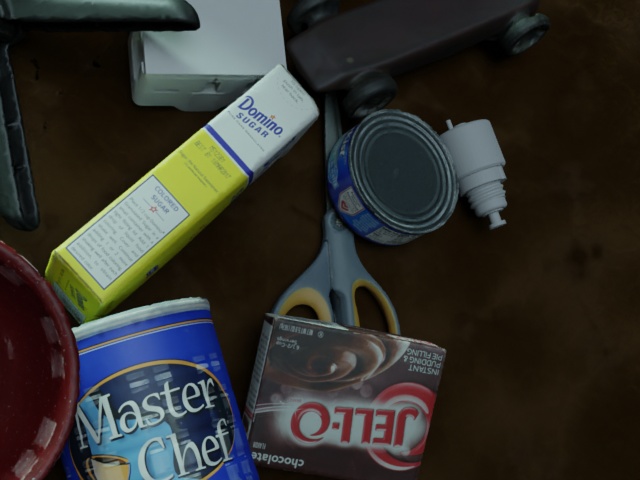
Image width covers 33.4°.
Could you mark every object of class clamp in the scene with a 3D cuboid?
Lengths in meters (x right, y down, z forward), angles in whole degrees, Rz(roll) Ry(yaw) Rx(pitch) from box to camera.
[{"bbox_3d":[-0.183,-0.132,0.633,0.164,0.036,0.210,-43,79,3],"label":"clamp"}]

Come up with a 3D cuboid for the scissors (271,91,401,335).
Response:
[{"bbox_3d":[-0.005,0.001,0.693,0.096,0.016,0.202,-14,80,-20],"label":"scissors"}]

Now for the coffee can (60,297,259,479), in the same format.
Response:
[{"bbox_3d":[-0.091,0.114,0.590,0.102,0.103,0.140,-15,81,-20],"label":"coffee can"}]

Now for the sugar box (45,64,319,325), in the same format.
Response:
[{"bbox_3d":[-0.082,-0.024,0.634,0.176,0.093,0.048,-41,92,-22],"label":"sugar box"}]

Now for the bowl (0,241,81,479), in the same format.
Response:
[{"bbox_3d":[-0.205,0.070,0.534,0.161,0.055,0.162,0,90,-21],"label":"bowl"}]

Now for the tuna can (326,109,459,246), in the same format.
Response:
[{"bbox_3d":[0.047,-0.040,0.699,0.086,0.034,0.086,12,67,-29],"label":"tuna can"}]

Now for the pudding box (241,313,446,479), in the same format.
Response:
[{"bbox_3d":[0.012,0.097,0.648,0.113,0.039,0.090,12,92,-12],"label":"pudding box"}]
